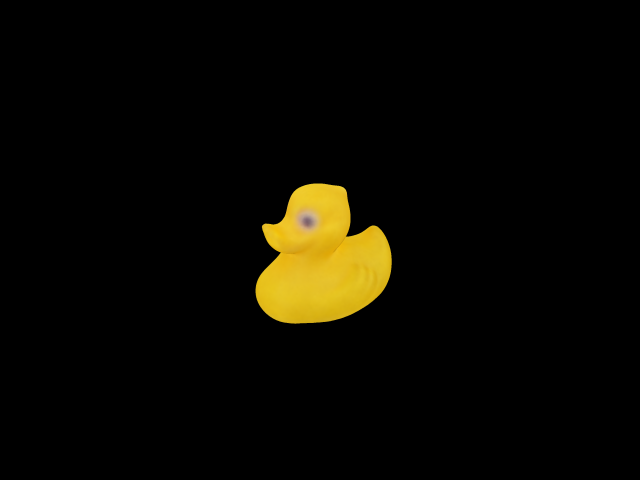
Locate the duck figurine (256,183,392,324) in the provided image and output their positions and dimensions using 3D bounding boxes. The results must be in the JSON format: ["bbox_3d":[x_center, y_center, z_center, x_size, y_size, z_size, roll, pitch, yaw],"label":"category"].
[{"bbox_3d":[0.004,0.001,0.400,0.105,0.086,0.077,-15,32,-27],"label":"duck figurine"}]
